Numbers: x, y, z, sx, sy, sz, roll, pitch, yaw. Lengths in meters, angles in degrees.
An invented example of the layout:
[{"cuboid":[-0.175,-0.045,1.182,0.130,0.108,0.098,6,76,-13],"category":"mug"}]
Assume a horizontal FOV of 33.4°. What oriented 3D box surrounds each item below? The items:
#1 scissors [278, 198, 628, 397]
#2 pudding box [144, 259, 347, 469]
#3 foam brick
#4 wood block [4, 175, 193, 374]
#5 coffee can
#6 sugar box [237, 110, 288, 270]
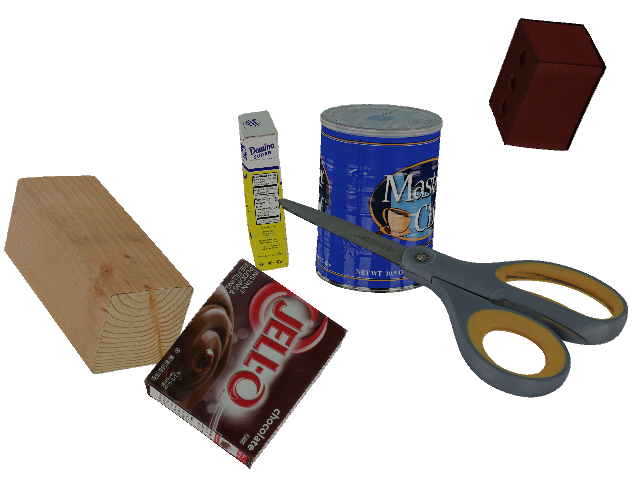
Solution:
[{"cuboid":[0.053,0.027,0.550,0.202,0.016,0.096,13,43,18],"category":"scissors"},{"cuboid":[-0.050,0.082,0.722,0.090,0.113,0.039,34,-21,9],"category":"pudding box"},{"cuboid":[0.159,-0.110,0.760,0.051,0.053,0.078,2,-45,-13],"category":"foam brick"},{"cuboid":[-0.221,0.027,1.044,0.090,0.091,0.206,-5,36,-41],"category":"wood block"},{"cuboid":[0.049,-0.038,0.916,0.103,0.140,0.103,2,18,-1],"category":"coffee can"},{"cuboid":[-0.071,-0.061,1.307,0.048,0.176,0.093,-10,25,-6],"category":"sugar box"}]
